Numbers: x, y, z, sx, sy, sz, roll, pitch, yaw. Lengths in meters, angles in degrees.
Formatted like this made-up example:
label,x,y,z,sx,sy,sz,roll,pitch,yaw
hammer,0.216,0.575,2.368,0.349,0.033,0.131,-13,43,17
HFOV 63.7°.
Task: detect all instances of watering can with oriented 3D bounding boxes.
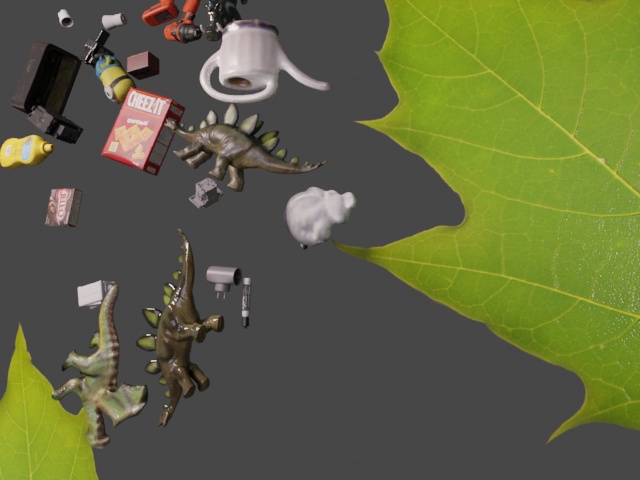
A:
label,x,y,z,sx,sy,sz,roll,pitch,yaw
watering can,-0.142,-0.461,1.338,0.347,0.103,0.227,-1,78,7

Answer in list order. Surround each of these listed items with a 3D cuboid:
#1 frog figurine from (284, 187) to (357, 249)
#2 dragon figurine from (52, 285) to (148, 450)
label,x,y,z,sx,sy,sz,roll,pitch,yaw
frog figurine,0.004,-0.059,1.182,0.158,0.121,0.140,-20,53,29
dragon figurine,-0.523,0.346,1.302,0.244,0.122,0.408,28,99,17
